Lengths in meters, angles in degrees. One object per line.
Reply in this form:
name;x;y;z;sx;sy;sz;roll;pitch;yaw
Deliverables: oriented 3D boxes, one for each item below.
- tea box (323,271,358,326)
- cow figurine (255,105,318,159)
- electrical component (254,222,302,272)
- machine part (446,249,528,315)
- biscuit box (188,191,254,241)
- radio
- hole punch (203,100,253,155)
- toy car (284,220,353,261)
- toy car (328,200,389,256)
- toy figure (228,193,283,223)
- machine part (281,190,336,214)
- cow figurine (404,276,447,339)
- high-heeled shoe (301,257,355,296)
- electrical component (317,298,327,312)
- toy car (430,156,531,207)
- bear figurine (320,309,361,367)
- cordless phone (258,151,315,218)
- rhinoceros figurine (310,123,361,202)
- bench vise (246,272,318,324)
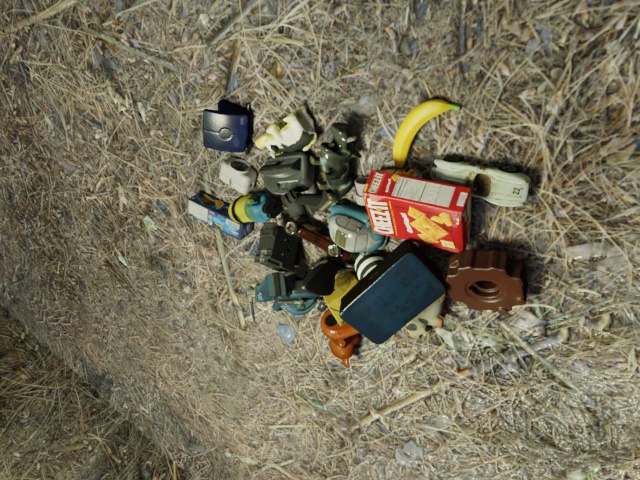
tea box;0.064;0.142;1.356;0.068;0.098;0.170;59;178;-12
cow figurine;-0.079;-0.244;1.294;0.167;0.068;0.098;-23;109;44
electrical component;-0.105;0.023;1.440;0.058;0.134;0.115;2;76;39
machine part;0.357;0.090;1.152;0.179;0.056;0.179;14;144;11
biscuit box;-0.288;-0.072;1.563;0.203;0.063;0.059;25;130;21
radio;0.163;0.122;1.207;0.131;0.073;0.229;41;113;-11
hole punch;-0.236;-0.283;1.369;0.116;0.092;0.142;22;126;19
toy car;-0.003;-0.004;1.372;0.202;0.089;0.053;29;101;27
toy car;0.079;-0.024;1.293;0.162;0.103;0.109;25;129;19
toy figure;-0.178;-0.085;1.436;0.180;0.089;0.082;10;120;53
machine part;-0.026;-0.095;1.313;0.084;0.139;0.039;-36;59;48
cow figurine;0.244;0.164;1.308;0.127;0.085;0.194;15;129;21
high-heeled shoe;-0.017;0.086;1.345;0.145;0.248;0.086;0;96;33
electrical component;0.018;0.172;1.494;0.021;0.063;0.094;38;135;10
toy car;0.319;-0.118;1.083;0.202;0.056;0.073;15;126;28
bear figurine;0.076;0.261;1.492;0.132;0.120;0.195;-25;138;3
cordless phone;-0.060;-0.129;1.359;0.147;0.089;0.184;-1;129;36
rhinoceros figurine;0.042;-0.175;1.219;0.073;0.112;0.190;54;160;40
bench vise;-0.101;0.160;1.503;0.240;0.224;0.129;116;136;-65
